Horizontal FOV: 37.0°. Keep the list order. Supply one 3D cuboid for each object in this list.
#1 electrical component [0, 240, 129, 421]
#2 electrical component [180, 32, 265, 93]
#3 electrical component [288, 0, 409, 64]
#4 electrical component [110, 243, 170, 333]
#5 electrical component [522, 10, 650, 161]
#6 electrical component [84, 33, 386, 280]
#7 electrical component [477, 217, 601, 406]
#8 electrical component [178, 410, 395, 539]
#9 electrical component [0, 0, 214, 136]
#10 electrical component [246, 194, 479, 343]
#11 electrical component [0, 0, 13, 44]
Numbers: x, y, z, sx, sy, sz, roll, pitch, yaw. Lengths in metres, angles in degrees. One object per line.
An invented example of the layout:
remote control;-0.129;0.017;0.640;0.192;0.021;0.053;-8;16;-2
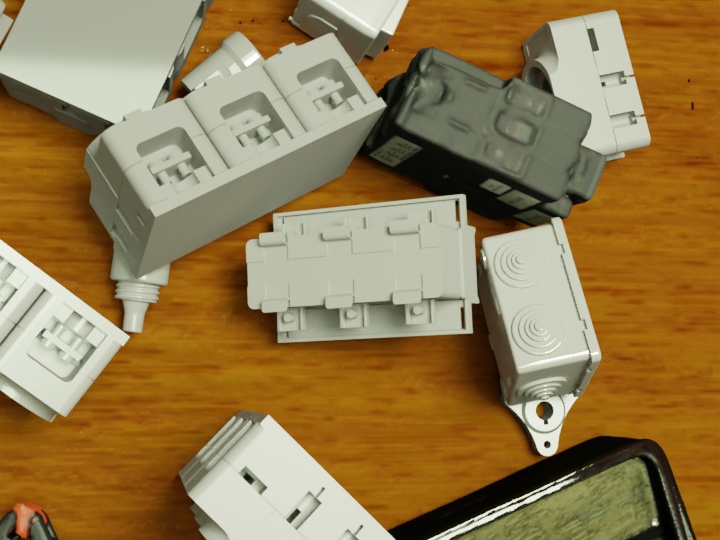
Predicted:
electrical component;-0.209;0.012;0.580;0.150;0.089;0.061;40;79;-18
electrical component;-0.081;-0.116;0.658;0.046;0.040;0.040;-39;92;-6
electrical component;0.008;-0.185;0.669;0.061;0.062;0.096;32;80;-6
electrical component;-0.131;0.006;0.638;0.035;0.035;0.061;8;85;-10
electrical component;0.141;-0.113;0.693;0.056;0.050;0.089;-13;87;-13
electrical component;-0.073;-0.068;0.609;0.150;0.089;0.061;-29;80;-26
electrical component;0.103;0.028;0.641;0.048;0.099;0.099;-12;69;-1
electrical component;-0.049;0.130;0.582;0.089;0.150;0.061;45;77;-3
electrical component;-0.140;-0.158;0.639;0.089;0.062;0.150;24;80;-7
electrical component;0.000;0.000;0.619;0.121;0.063;0.078;-4;85;23
electrical component;-0.241;-0.136;0.607;0.061;0.096;0.061;30;87;-28
